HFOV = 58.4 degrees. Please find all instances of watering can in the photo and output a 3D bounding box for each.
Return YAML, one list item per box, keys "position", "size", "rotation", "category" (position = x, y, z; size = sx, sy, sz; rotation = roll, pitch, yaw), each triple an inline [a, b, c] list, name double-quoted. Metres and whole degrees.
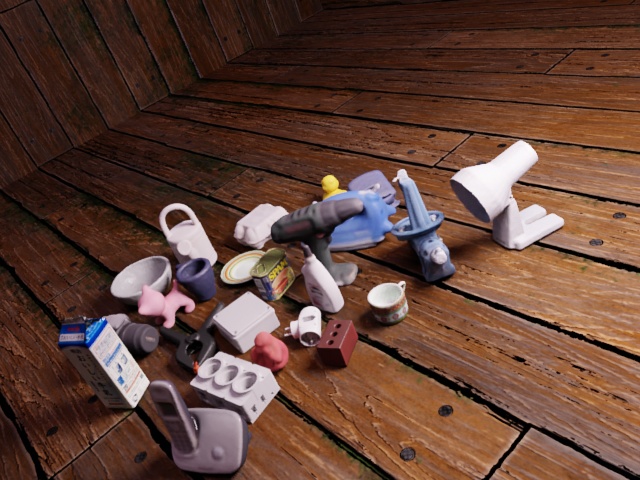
- position: [-0.356, -0.008, 1.531]
  size: [0.101, 0.194, 0.172]
  rotation: [-35, 35, -21]
  category: "watering can"

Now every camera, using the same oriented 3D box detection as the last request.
- position: [-0.454, 0.232, 1.318]
  size: [0.136, 0.101, 0.143]
  rotation: [-3, 37, 27]
  category: "camera"

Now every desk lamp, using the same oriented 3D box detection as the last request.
- position: [0.391, -0.089, 1.208]
  size: [0.203, 0.214, 0.117]
  rotation: [-27, 33, -10]
  category: "desk lamp"

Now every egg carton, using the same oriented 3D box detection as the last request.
- position: [-0.160, -0.039, 1.583]
  size: [0.107, 0.069, 0.150]
  rotation: [16, 47, 43]
  category: "egg carton"

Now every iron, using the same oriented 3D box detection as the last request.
- position: [0.053, -0.058, 1.422]
  size: [0.257, 0.142, 0.118]
  rotation: [-11, 34, 16]
  category: "iron"

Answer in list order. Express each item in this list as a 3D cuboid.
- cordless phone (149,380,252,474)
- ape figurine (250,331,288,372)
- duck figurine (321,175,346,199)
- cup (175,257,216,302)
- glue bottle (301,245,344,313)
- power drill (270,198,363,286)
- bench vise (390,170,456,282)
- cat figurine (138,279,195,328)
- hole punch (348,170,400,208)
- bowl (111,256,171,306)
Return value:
- position: [-0.209, 0.313, 0.980]
  size: [0.147, 0.185, 0.094]
  rotation: [-7, 35, 21]
  category: "cordless phone"
- position: [-0.105, 0.220, 1.145]
  size: [0.076, 0.092, 0.077]
  rotation: [-37, 36, -24]
  category: "ape figurine"
- position: [0.037, -0.138, 1.603]
  size: [0.077, 0.086, 0.104]
  rotation: [-29, 33, -13]
  category: "duck figurine"
- position: [-0.309, 0.104, 1.432]
  size: [0.117, 0.095, 0.092]
  rotation: [9, 43, 38]
  category: "cup"
- position: [-0.007, 0.079, 1.223]
  size: [0.077, 0.173, 0.037]
  rotation: [10, 44, 39]
  category: "glue bottle"
- position: [0.012, 0.005, 1.289]
  size: [0.229, 0.209, 0.075]
  rotation: [-7, 35, 21]
  category: "power drill"
- position: [0.225, -0.036, 1.218]
  size: [0.122, 0.220, 0.206]
  rotation: [-31, 34, -15]
  category: "bench vise"
- position: [-0.383, 0.149, 1.384]
  size: [0.067, 0.118, 0.128]
  rotation: [16, 48, 44]
  category: "cat figurine"
- position: [0.142, -0.122, 1.513]
  size: [0.109, 0.091, 0.100]
  rotation: [-27, 33, -10]
  category: "hole punch"
- position: [-0.459, 0.120, 1.511]
  size: [0.167, 0.075, 0.167]
  rotation: [-15, 33, 10]
  category: "bowl"
